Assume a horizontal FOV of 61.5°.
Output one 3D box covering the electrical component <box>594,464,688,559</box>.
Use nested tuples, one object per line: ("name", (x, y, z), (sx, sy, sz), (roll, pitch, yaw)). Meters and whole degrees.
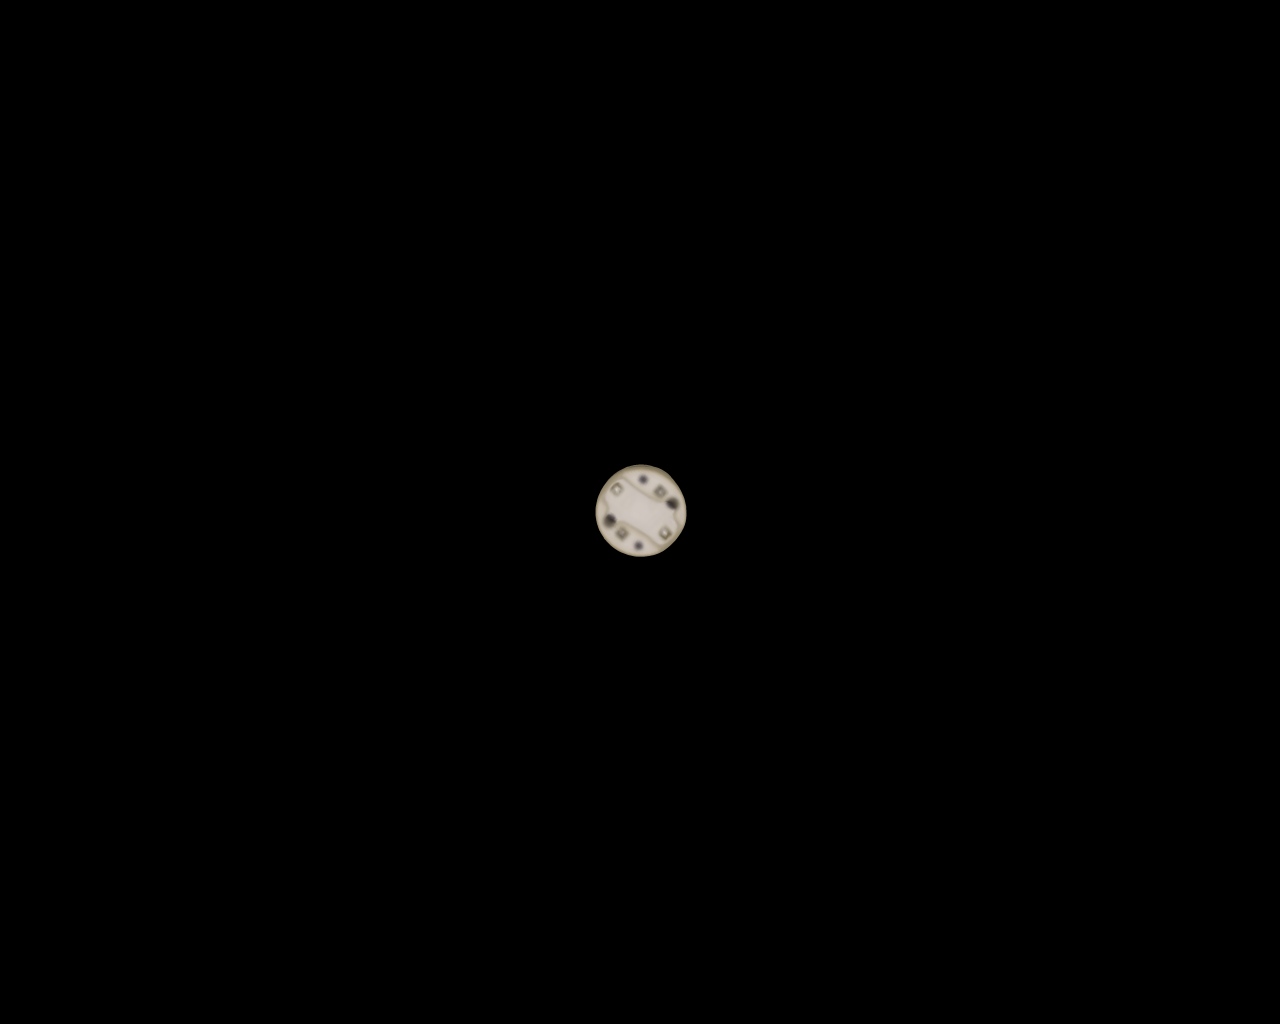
("electrical component", (0.001, -0.003, 0.650), (0.055, 0.055, 0.047), (0, 8, 0))
